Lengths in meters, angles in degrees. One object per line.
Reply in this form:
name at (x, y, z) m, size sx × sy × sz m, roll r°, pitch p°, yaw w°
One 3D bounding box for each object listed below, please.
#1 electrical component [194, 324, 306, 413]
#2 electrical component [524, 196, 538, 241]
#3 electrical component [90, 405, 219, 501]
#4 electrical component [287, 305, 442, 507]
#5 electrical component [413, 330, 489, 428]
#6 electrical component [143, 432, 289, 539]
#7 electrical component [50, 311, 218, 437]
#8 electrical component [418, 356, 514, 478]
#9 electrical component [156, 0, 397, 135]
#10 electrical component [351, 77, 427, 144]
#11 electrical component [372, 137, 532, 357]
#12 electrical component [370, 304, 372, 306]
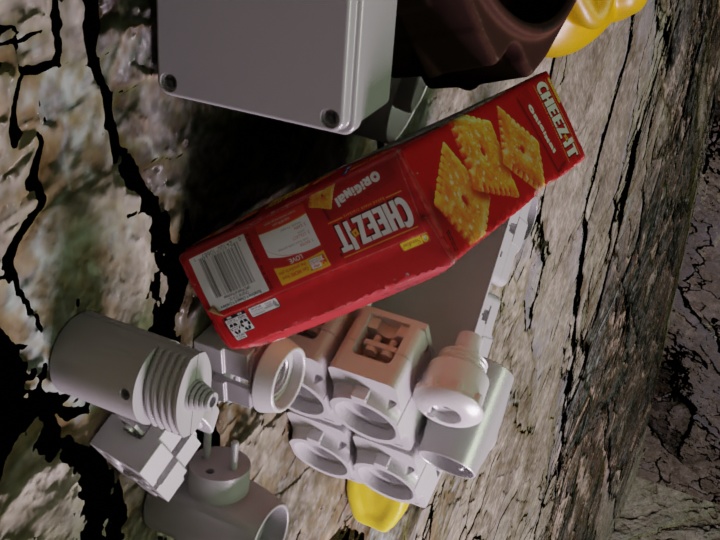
electrical component at (-0.067, 0.059, 0.659) m, size 0.048 × 0.055 × 0.066 m, roll -46°, pitch 146°, yaw -48°
electrical component at (0.116, -0.064, 0.978) m, size 0.043 × 0.077 × 0.079 m, roll -67°, pitch 157°, yaw -15°
electrical component at (-0.110, 0.089, 0.593) m, size 0.055 × 0.048 × 0.066 m, roll -56°, pitch 153°, yaw -21°
electrical component at (0.000, 0.099, 0.779) m, size 0.060 × 0.105 × 0.186 m, roll -61°, pitch 155°, yaw -29°
electrical component at (0.065, 0.070, 0.712) m, size 0.048 × 0.048 × 0.062 m, roll 76°, pitch 30°, yaw -51°
electrical component at (-0.085, 0.132, 0.640) m, size 0.043 × 0.077 × 0.079 m, roll -34°, pitch 136°, yaw -57°
electrical component at (-0.106, 0.052, 0.528) m, size 0.043 × 0.081 × 0.043 m, roll -48°, pitch 147°, yaw -46°
electrical component at (0.079, 0.111, 0.772) m, size 0.077 × 0.043 × 0.079 m, roll -65°, pitch 157°, yaw -21°
electrical component at (-0.040, -0.132, 0.518) m, size 0.056 × 0.109 × 0.108 m, roll -44°, pitch 144°, yaw -55°
electrical component at (0.013, -0.137, 0.732) m, size 0.099 × 0.064 × 0.099 m, roll -62°, pitch 169°, yaw -21°
electrical component at (0.061, 0.001, 0.855) m, size 0.060 × 0.105 × 0.186 m, roll 22°, pitch 85°, yaw -68°
electrical component at (0.000, 0.000, 0.798) m, size 0.044 × 0.044 × 0.065 m, roll 16°, pitch 95°, yaw -68°
